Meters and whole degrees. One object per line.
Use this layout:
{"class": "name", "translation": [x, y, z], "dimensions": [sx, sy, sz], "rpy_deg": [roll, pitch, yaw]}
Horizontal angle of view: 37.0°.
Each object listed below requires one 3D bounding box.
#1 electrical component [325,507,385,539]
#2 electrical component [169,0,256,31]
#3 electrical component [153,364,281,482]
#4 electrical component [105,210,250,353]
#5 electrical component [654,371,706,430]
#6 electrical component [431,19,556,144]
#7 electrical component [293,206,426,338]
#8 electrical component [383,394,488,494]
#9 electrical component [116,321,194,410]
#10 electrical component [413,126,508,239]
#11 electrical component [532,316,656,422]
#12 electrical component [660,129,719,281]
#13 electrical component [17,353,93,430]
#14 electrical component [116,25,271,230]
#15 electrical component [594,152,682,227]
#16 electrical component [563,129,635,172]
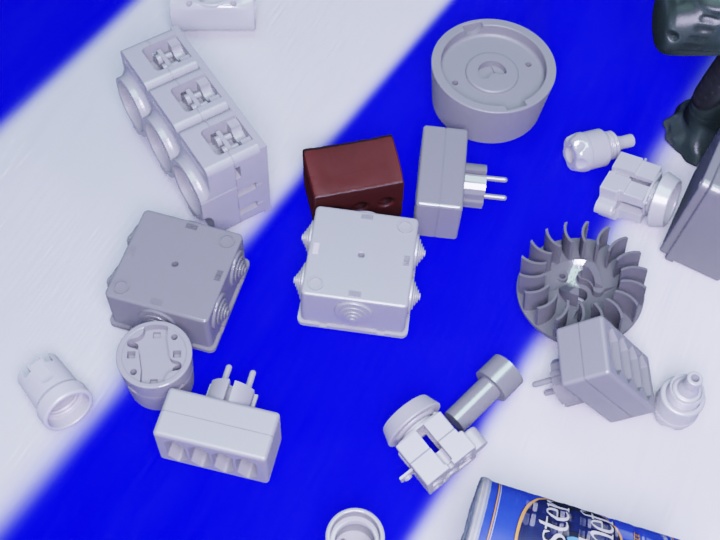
{"class": "electrical component", "translation": [-0.004, 0.190, 0.740], "dimensions": [0.040, 0.046, 0.040], "rpy_deg": [1, 59, -2]}
{"class": "electrical component", "translation": [-0.137, -0.261, 1.011], "dimensions": [0.077, 0.044, 0.079], "rpy_deg": [-1, 59, -3]}
{"class": "electrical component", "translation": [-0.098, 0.104, 0.788], "dimensions": [0.083, 0.047, 0.075], "rpy_deg": [13, 59, 5]}
{"class": "electrical component", "translation": [-0.143, 0.007, 0.845], "dimensions": [0.100, 0.048, 0.099], "rpy_deg": [15, 59, 7]}
{"class": "electrical component", "translation": [0.240, 0.094, 0.800], "dimensions": [0.035, 0.061, 0.035], "rpy_deg": [1, 59, -2]}
{"class": "electrical component", "translation": [0.114, -0.161, 0.951], "dimensions": [0.108, 0.060, 0.108], "rpy_deg": [1, 59, -2]}
{"class": "electrical component", "translation": [0.000, 0.000, 0.855], "dimensions": [0.100, 0.048, 0.099], "rpy_deg": [8, 59, 2]}
{"class": "electrical component", "translation": [0.049, 0.125, 0.782], "dimensions": [0.066, 0.048, 0.055], "rpy_deg": [-37, 69, -9]}
{"class": "electrical component", "translation": [-0.151, 0.073, 0.805], "dimensions": [0.055, 0.047, 0.055], "rpy_deg": [1, 59, -2]}
{"class": "electrical component", "translation": [0.086, -0.072, 0.903], "dimensions": [0.076, 0.047, 0.083], "rpy_deg": [6, 59, 2]}
{"class": "electrical component", "translation": [0.167, 0.080, 0.804], "dimensions": [0.076, 0.083, 0.047], "rpy_deg": [-20, 53, 30]}
{"class": "electrical component", "translation": [0.301, -0.065, 0.873], "dimensions": [0.056, 0.108, 0.108], "rpy_deg": [26, 61, 10]}
{"class": "electrical component", "translation": [-0.227, 0.089, 0.798], "dimensions": [0.040, 0.040, 0.046], "rpy_deg": [-34, 60, -21]}
{"class": "electrical component", "translation": [-0.140, -0.114, 0.895], "dimensions": [0.062, 0.089, 0.150], "rpy_deg": [-28, 64, -18]}
{"class": "electrical component", "translation": [0.236, -0.065, 0.905], "dimensions": [0.055, 0.048, 0.066], "rpy_deg": [22, 60, 24]}
{"class": "electrical component", "translation": [0.210, -0.107, 0.937], "dimensions": [0.061, 0.035, 0.035], "rpy_deg": [-14, 60, -14]}
